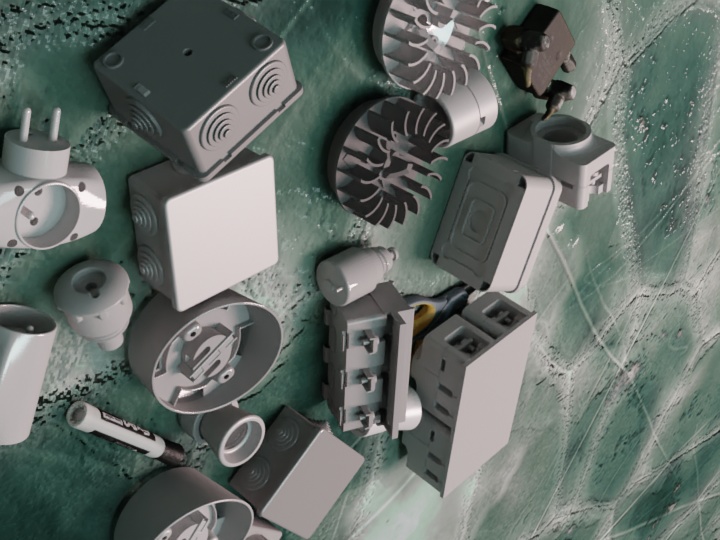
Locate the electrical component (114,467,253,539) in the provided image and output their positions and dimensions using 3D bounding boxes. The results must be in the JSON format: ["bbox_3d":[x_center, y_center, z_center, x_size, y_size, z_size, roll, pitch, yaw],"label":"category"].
[{"bbox_3d":[-0.140,0.205,0.842,0.099,0.064,0.099,-29,134,-35],"label":"electrical component"}]

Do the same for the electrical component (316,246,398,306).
[{"bbox_3d":[0.000,0.000,0.882,0.078,0.040,0.040,-27,133,-36],"label":"electrical component"}]

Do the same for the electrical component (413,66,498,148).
[{"bbox_3d":[0.075,-0.130,0.868,0.047,0.055,0.055,-31,136,-27],"label":"electrical component"}]

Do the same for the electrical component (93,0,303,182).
[{"bbox_3d":[-0.097,-0.115,0.641,0.099,0.100,0.048,-46,154,-18],"label":"electrical component"}]

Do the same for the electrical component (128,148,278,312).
[{"bbox_3d":[-0.105,-0.034,0.727,0.100,0.048,0.099,-28,134,-34],"label":"electrical component"}]

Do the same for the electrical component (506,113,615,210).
[{"bbox_3d":[0.181,-0.104,0.978,0.050,0.089,0.055,-33,136,-31],"label":"electrical component"}]

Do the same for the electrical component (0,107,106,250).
[{"bbox_3d":[-0.188,-0.056,0.619,0.077,0.044,0.079,-9,122,-46],"label":"electrical component"}]

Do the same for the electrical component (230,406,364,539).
[{"bbox_3d":[-0.055,0.174,0.933,0.099,0.048,0.099,-54,144,-7],"label":"electrical component"}]

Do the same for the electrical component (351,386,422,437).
[{"bbox_3d":[0.020,0.132,0.998,0.065,0.044,0.044,-7,120,-42],"label":"electrical component"}]

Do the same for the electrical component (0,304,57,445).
[{"bbox_3d":[-0.231,0.064,0.654,0.079,0.044,0.077,-1,115,-49],"label":"electrical component"}]

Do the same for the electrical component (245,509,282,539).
[{"bbox_3d":[-0.095,0.238,0.907,0.047,0.077,0.066,-59,144,-1],"label":"electrical component"}]

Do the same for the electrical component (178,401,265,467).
[{"bbox_3d":[-0.107,0.118,0.827,0.045,0.055,0.045,-29,134,-34],"label":"electrical component"}]

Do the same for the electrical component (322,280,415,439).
[{"bbox_3d":[0.005,0.076,0.920,0.063,0.078,0.121,-11,125,-20],"label":"electrical component"}]

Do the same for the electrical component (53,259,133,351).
[{"bbox_3d":[-0.169,0.027,0.701,0.048,0.048,0.062,-38,145,-26],"label":"electrical component"}]

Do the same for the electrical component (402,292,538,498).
[{"bbox_3d":[0.103,0.119,1.051,0.105,0.060,0.186,-32,142,-35],"label":"electrical component"}]

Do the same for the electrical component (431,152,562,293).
[{"bbox_3d":[0.122,-0.043,0.963,0.057,0.078,0.113,0,115,-46],"label":"electrical component"}]

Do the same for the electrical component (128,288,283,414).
[{"bbox_3d":[-0.112,0.055,0.769,0.099,0.064,0.099,-29,134,-34],"label":"electrical component"}]
